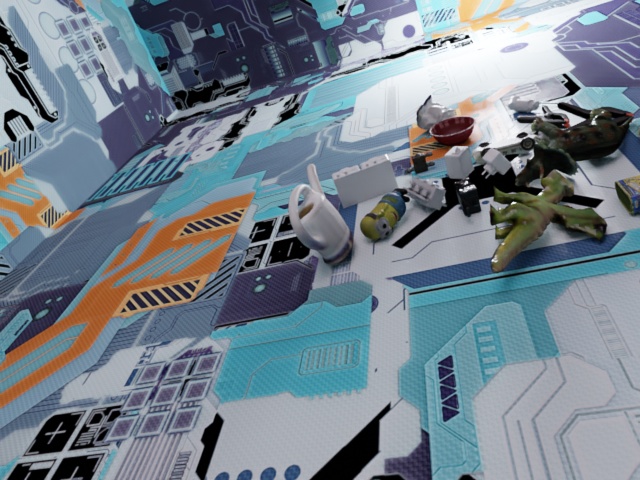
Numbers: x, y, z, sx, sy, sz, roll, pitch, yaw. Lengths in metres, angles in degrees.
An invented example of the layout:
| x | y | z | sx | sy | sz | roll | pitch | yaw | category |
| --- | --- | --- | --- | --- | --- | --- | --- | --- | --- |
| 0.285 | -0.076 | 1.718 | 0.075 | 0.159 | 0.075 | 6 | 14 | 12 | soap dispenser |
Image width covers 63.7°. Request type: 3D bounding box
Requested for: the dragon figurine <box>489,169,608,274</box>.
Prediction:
| x | y | z | sx | sy | sz | roll | pitch | yaw | category |
| --- | --- | --- | --- | --- | --- | --- | --- | --- | --- |
| 0.513 | -0.043 | 1.162 | 0.242 | 0.119 | 0.420 | 0 | 36 | 20 | dragon figurine |

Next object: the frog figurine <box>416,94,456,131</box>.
| x | y | z | sx | sy | sz | roll | pitch | yaw | category |
| --- | --- | --- | --- | --- | --- | --- | --- | --- | --- |
| 0.444 | -0.451 | 1.921 | 0.160 | 0.120 | 0.140 | 34 | 43 | 15 | frog figurine |

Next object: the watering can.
| x | y | z | sx | sy | sz | roll | pitch | yaw | category |
| --- | --- | --- | --- | --- | --- | --- | --- | --- | --- |
| 0.004 | -0.072 | 1.423 | 0.103 | 0.222 | 0.355 | -30 | 23 | 25 | watering can |
